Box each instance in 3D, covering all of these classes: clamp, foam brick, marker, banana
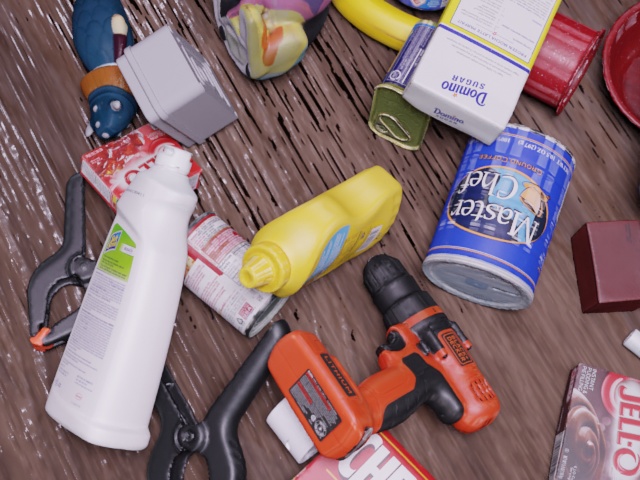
[{"bbox_3d":[-0.203,0.029,0.975,0.120,0.039,0.171,17,71,7],"label":"clamp"},{"bbox_3d":[0.269,0.025,0.985,0.053,0.051,0.078,-3,73,-4],"label":"foam brick"},{"bbox_3d":[0.330,0.127,0.972,0.121,0.020,0.020,40,75,10],"label":"marker"},{"bbox_3d":[-0.095,0.163,0.913,0.165,0.036,0.210,-10,75,25],"label":"clamp"},{"bbox_3d":[0.088,-0.216,1.065,0.198,0.037,0.069,19,50,2],"label":"banana"}]

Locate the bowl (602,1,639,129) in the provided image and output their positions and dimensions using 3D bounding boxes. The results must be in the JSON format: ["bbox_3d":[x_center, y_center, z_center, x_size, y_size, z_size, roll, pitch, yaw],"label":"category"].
[{"bbox_3d":[0.348,-0.157,1.043,0.162,0.055,0.162,1,72,-2],"label":"bowl"}]

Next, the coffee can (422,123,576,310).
[{"bbox_3d":[0.163,-0.021,0.969,0.103,0.103,0.140,20,73,4],"label":"coffee can"}]

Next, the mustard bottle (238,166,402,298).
[{"bbox_3d":[-0.006,0.001,0.912,0.058,0.096,0.191,45,37,11],"label":"mustard bottle"}]

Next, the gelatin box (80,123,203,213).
[{"bbox_3d":[-0.165,-0.064,0.991,0.089,0.030,0.073,-31,68,-33],"label":"gelatin box"}]

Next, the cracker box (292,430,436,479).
[{"bbox_3d":[0.019,0.275,0.886,0.213,0.072,0.164,-43,79,-15],"label":"cracker box"}]

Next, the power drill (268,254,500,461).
[{"bbox_3d":[0.049,0.098,0.907,0.187,0.057,0.184,-12,59,-43],"label":"power drill"}]

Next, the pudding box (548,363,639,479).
[{"bbox_3d":[0.257,0.175,0.943,0.090,0.039,0.113,16,73,3],"label":"pudding box"}]

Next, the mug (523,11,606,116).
[{"bbox_3d":[0.222,-0.186,1.037,0.081,0.093,0.117,30,43,12],"label":"mug"}]

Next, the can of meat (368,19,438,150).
[{"bbox_3d":[0.091,-0.146,1.007,0.057,0.102,0.084,27,71,7],"label":"can of meat"}]

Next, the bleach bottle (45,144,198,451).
[{"bbox_3d":[-0.155,0.043,0.907,0.103,0.068,0.251,18,89,47],"label":"bleach bottle"}]

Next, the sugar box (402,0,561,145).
[{"bbox_3d":[0.150,-0.181,0.952,0.093,0.048,0.176,28,72,-1],"label":"sugar box"}]

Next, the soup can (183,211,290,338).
[{"bbox_3d":[-0.081,0.031,0.962,0.102,0.068,0.068,39,75,9],"label":"soup can"}]

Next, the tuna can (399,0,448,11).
[{"bbox_3d":[0.106,-0.269,1.055,0.086,0.034,0.086,2,61,-5],"label":"tuna can"}]
